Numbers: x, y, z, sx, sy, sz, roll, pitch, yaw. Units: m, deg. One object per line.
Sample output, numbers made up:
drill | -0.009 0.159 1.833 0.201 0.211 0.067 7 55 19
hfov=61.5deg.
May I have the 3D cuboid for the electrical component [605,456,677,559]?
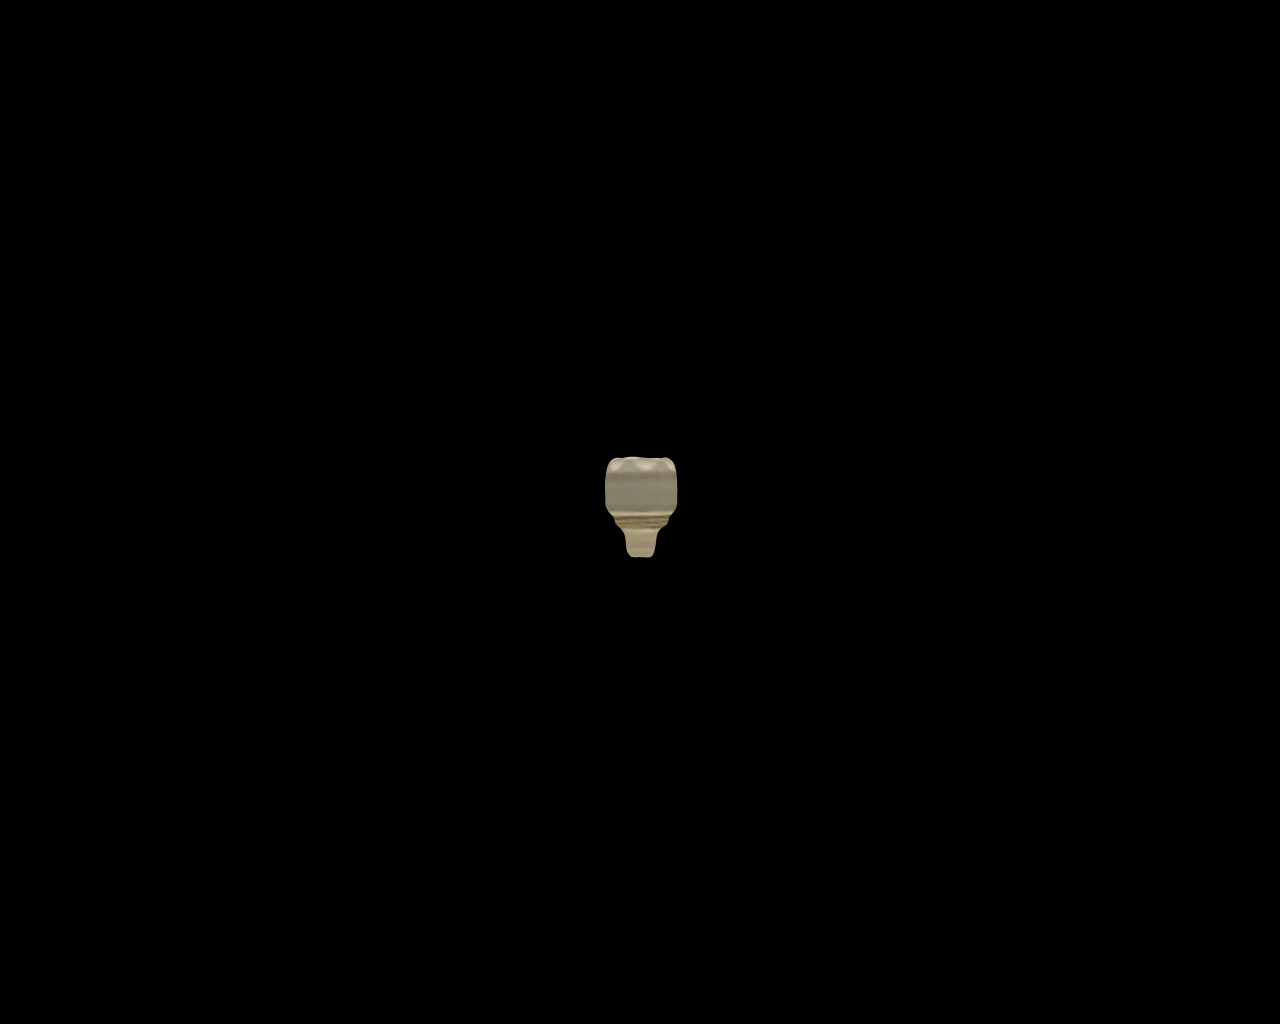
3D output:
electrical component | 0.001 -0.003 0.650 0.043 0.062 0.043 0 0 0
